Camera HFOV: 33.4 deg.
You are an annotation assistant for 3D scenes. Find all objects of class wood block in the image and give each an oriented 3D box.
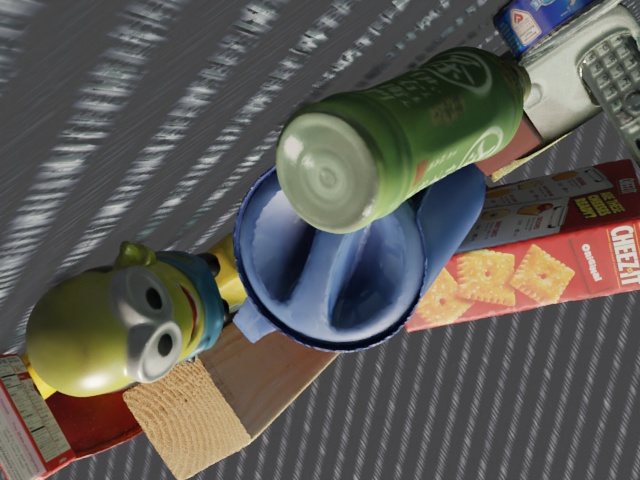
[{"bbox_3d":[-0.070,0.118,0.958,0.091,0.090,0.205,-33,-179,28],"label":"wood block"}]

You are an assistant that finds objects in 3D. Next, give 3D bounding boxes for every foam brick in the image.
[{"bbox_3d":[0.122,-0.092,0.791,0.051,0.053,0.078,-35,149,15],"label":"foam brick"}]

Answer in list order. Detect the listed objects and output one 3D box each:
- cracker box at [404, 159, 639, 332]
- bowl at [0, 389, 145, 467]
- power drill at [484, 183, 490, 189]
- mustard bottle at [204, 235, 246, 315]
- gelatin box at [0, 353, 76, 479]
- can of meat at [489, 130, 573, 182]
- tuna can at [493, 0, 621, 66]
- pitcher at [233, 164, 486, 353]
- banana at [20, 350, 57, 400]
[{"bbox_3d":[0.179,0.003,0.943,0.214,0.072,0.164,-11,-162,15],"label":"cracker box"},{"bbox_3d":[-0.232,0.152,0.988,0.162,0.055,0.162,-11,-169,2],"label":"bowl"},{"bbox_3d":[0.127,-0.037,1.194,0.185,0.057,0.187,-54,-172,17],"label":"power drill"},{"bbox_3d":[-0.133,0.069,0.928,0.192,0.058,0.096,-33,169,12],"label":"mustard bottle"},{"bbox_3d":[-0.204,0.120,0.714,0.030,0.089,0.073,-30,177,-3],"label":"gelatin box"},{"bbox_3d":[0.198,-0.121,1.105,0.102,0.084,0.057,-35,176,39],"label":"can of meat"},{"bbox_3d":[0.149,-0.144,0.650,0.086,0.034,0.086,-33,177,-2],"label":"tuna can"},{"bbox_3d":[0.037,-0.012,0.789,0.149,0.145,0.242,5,-164,20],"label":"pitcher"},{"bbox_3d":[-0.187,0.086,0.804,0.198,0.037,0.069,-34,166,24],"label":"banana"}]
